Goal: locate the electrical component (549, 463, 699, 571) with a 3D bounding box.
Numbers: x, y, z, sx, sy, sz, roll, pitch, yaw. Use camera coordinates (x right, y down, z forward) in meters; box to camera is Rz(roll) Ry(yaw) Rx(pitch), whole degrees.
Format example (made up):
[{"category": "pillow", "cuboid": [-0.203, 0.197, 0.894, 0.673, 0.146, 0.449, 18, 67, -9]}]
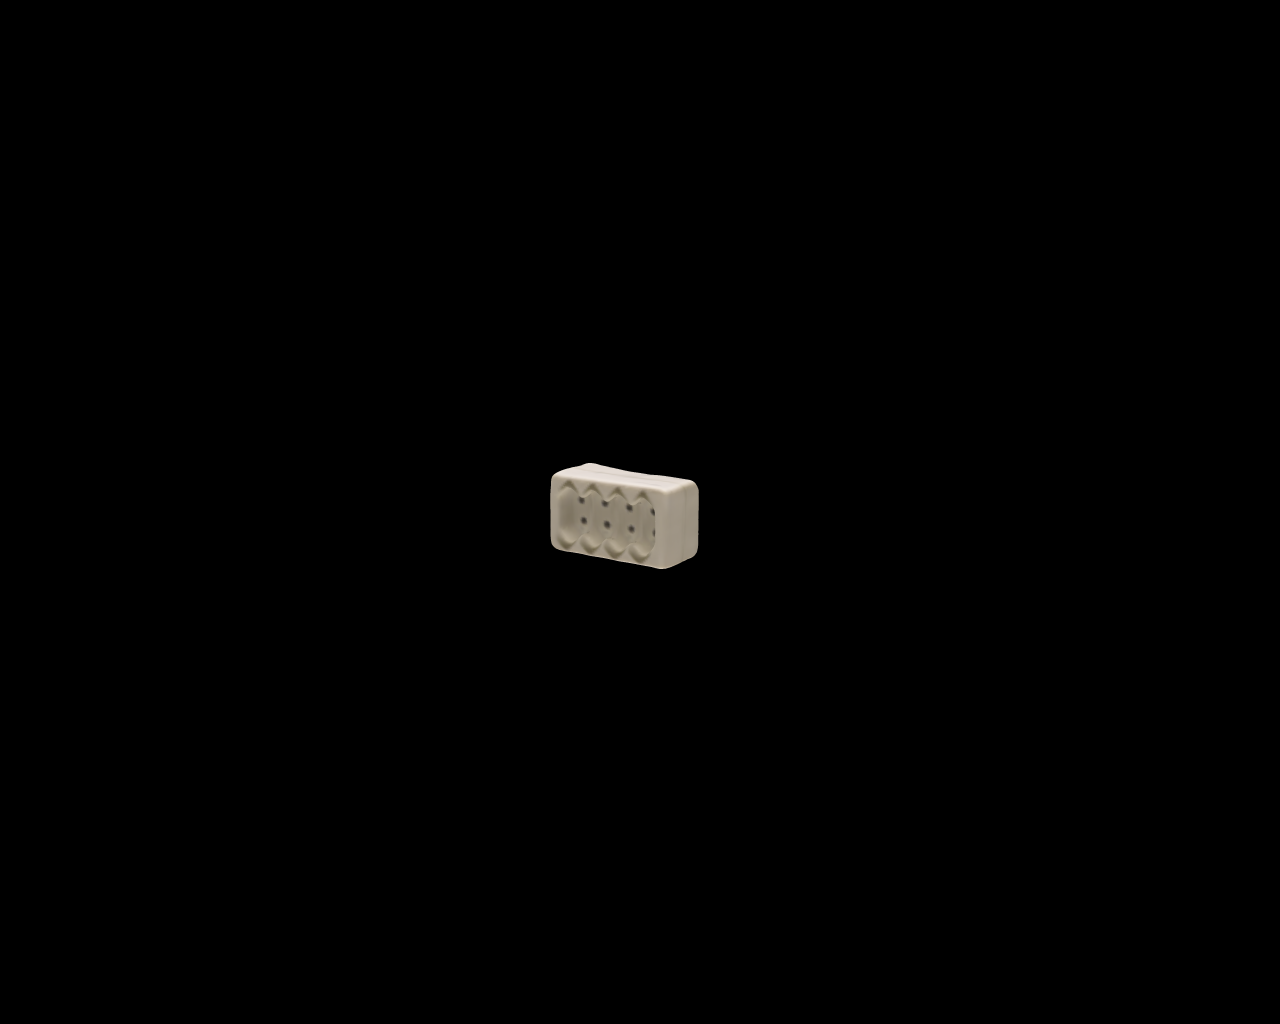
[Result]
[{"category": "electrical component", "cuboid": [0.001, -0.003, 0.650, 0.083, 0.047, 0.076, 10, 18, 33]}]
